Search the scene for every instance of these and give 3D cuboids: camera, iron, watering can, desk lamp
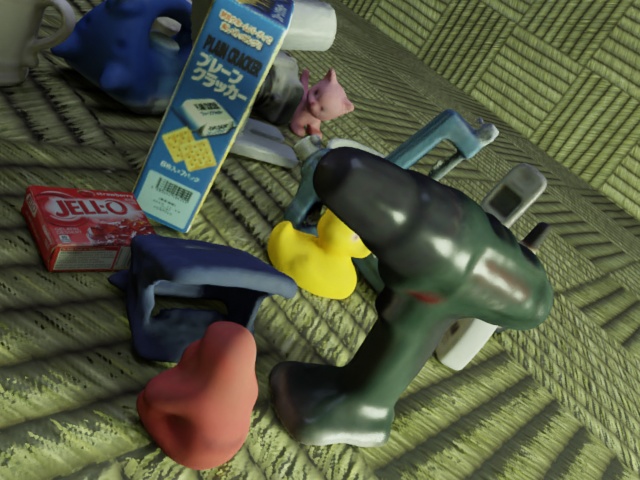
[{"bbox_3d":[-0.109,-0.261,0.895,0.143,0.100,0.137,44,28,22],"label":"camera"},{"bbox_3d":[-0.201,-0.253,0.732,0.118,0.141,0.259,37,26,9],"label":"iron"},{"bbox_3d":[-0.323,-0.263,0.555,0.173,0.194,0.100,17,30,-28],"label":"watering can"},{"bbox_3d":[-0.084,-0.222,0.726,0.204,0.213,0.117,11,33,-38],"label":"desk lamp"}]

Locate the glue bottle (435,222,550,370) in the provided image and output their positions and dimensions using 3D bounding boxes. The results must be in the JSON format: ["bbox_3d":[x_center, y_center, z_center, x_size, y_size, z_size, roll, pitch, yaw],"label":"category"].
[{"bbox_3d":[0.176,0.051,0.586,0.037,0.173,0.078,27,26,-11],"label":"glue bottle"}]

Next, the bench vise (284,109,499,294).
[{"bbox_3d":[0.069,-0.059,0.606,0.207,0.219,0.121,29,26,-6],"label":"bench vise"}]

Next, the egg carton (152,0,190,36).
[{"bbox_3d":[-0.246,-0.374,0.976,0.107,0.069,0.151,38,26,11],"label":"egg carton"}]

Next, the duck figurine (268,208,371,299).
[{"bbox_3d":[0.005,0.002,0.582,0.105,0.086,0.077,28,26,-10],"label":"duck figurine"}]

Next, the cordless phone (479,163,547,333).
[{"bbox_3d":[0.233,0.009,0.709,0.094,0.185,0.147,-1,41,-49],"label":"cordless phone"}]

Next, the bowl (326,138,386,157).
[{"bbox_3d":[0.066,-0.062,0.773,0.168,0.074,0.167,26,27,-14],"label":"bowl"}]

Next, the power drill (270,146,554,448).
[{"bbox_3d":[0.052,0.053,0.405,0.230,0.208,0.075,14,31,-33],"label":"power drill"}]

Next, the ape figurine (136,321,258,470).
[{"bbox_3d":[-0.066,0.087,0.349,0.078,0.092,0.076,12,32,-35],"label":"ape figurine"}]

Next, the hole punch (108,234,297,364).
[{"bbox_3d":[-0.087,0.029,0.426,0.109,0.091,0.101,11,33,-37],"label":"hole punch"}]

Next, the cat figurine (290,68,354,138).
[{"bbox_3d":[-0.005,-0.231,0.939,0.067,0.117,0.127,6,37,-43],"label":"cat figurine"}]
